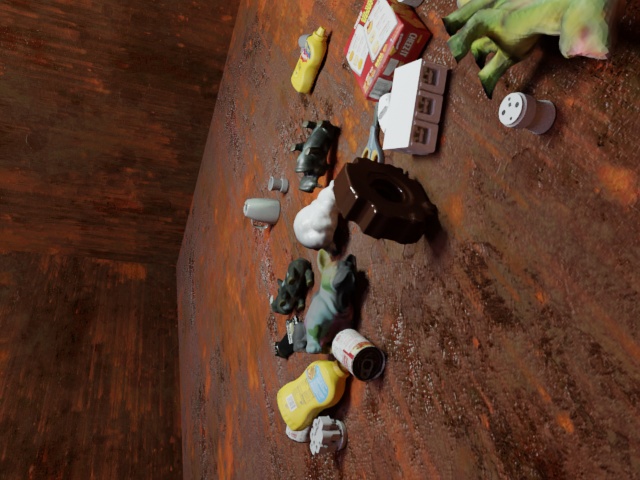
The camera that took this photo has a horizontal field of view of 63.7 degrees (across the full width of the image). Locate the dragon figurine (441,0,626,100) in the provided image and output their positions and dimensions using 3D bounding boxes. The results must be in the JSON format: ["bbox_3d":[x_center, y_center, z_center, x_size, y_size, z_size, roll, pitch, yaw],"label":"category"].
[{"bbox_3d":[0.280,-0.323,0.662,0.239,0.121,0.421,-33,31,35],"label":"dragon figurine"}]

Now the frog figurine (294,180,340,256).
[{"bbox_3d":[0.004,-0.060,1.182,0.140,0.123,0.156,-82,0,-60],"label":"frog figurine"}]
